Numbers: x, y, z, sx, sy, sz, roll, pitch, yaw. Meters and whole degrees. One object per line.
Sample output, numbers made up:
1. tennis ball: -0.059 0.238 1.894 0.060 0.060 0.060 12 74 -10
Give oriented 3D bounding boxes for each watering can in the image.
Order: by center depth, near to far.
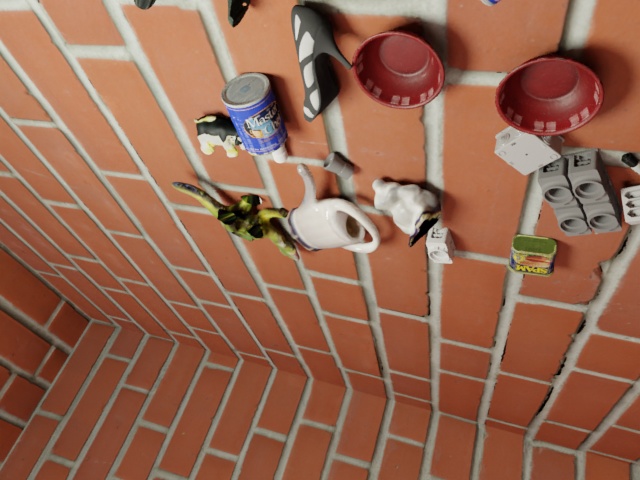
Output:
1. watering can: 0.004 -0.065 1.301 0.223 0.106 0.343 -12 137 43

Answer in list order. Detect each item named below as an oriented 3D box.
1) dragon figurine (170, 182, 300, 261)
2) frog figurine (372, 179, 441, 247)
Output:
1. dragon figurine: -0.235 -0.046 1.495 0.410 0.124 0.239 25 157 -4
2. frog figurine: 0.195 -0.085 1.189 0.162 0.123 0.135 50 168 25
